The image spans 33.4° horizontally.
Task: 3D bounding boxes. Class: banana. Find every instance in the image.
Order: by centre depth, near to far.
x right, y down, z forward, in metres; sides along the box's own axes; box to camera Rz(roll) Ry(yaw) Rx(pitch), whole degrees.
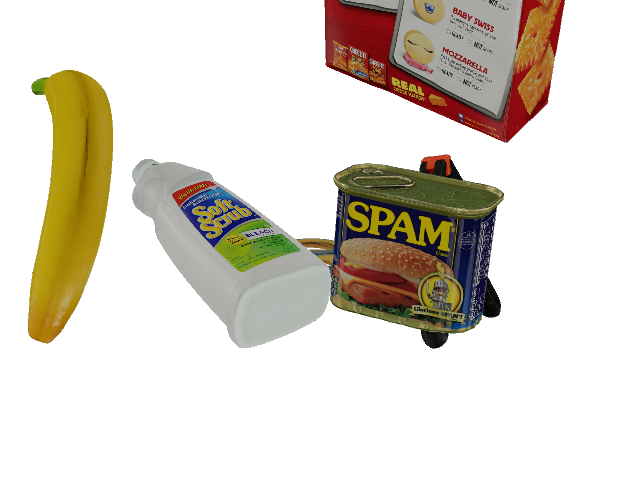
[{"bbox_3d":[-0.153,-0.036,0.656,0.037,0.198,0.070,14,-37,-30],"label":"banana"}]

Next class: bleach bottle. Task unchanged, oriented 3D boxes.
[{"bbox_3d":[-0.102,-0.005,0.955,0.102,0.068,0.251,-18,40,-34],"label":"bleach bottle"}]

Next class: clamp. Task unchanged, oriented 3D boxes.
[{"bbox_3d":[0.113,0.012,0.968,0.039,0.171,0.120,-10,14,33],"label":"clamp"}]

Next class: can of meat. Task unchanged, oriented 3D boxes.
[{"bbox_3d":[0.057,0.005,0.665,0.102,0.084,0.057,13,22,23],"label":"can of meat"}]

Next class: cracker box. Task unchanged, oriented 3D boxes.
[{"bbox_3d":[0.085,-0.194,0.732,0.164,0.214,0.072,28,51,27],"label":"cracker box"}]

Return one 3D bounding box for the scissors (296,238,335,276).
[{"bbox_3d":[0.053,0.020,1.178,0.202,0.016,0.096,2,24,5],"label":"scissors"}]
